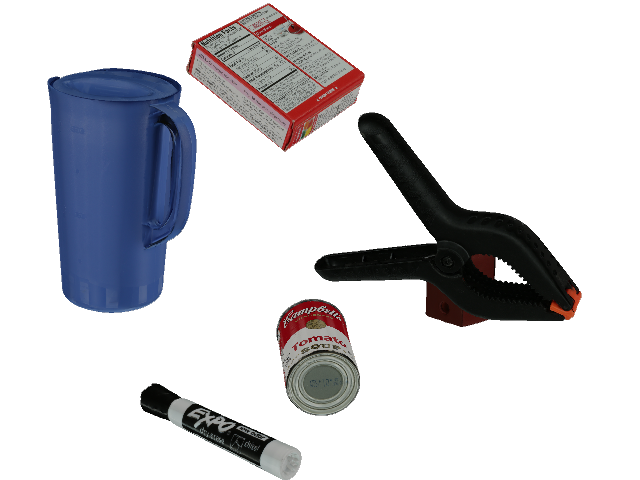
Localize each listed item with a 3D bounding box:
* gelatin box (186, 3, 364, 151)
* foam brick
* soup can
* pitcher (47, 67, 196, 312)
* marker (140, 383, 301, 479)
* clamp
[{"bbox_3d":[-0.029,-0.106,0.682,0.089,0.030,0.073,39,51,16],"label":"gelatin box"},{"bbox_3d":[0.144,0.043,1.099,0.051,0.078,0.053,-14,21,-40],"label":"foam brick"},{"bbox_3d":[-0.003,0.107,0.980,0.068,0.068,0.102,0,23,-7],"label":"soup can"},{"bbox_3d":[-0.207,-0.049,1.109,0.145,0.243,0.149,0,22,-10],"label":"pitcher"},{"bbox_3d":[-0.062,0.110,0.627,0.121,0.020,0.020,17,10,37],"label":"marker"},{"bbox_3d":[0.099,-0.002,0.809,0.210,0.165,0.036,21,42,15],"label":"clamp"}]
